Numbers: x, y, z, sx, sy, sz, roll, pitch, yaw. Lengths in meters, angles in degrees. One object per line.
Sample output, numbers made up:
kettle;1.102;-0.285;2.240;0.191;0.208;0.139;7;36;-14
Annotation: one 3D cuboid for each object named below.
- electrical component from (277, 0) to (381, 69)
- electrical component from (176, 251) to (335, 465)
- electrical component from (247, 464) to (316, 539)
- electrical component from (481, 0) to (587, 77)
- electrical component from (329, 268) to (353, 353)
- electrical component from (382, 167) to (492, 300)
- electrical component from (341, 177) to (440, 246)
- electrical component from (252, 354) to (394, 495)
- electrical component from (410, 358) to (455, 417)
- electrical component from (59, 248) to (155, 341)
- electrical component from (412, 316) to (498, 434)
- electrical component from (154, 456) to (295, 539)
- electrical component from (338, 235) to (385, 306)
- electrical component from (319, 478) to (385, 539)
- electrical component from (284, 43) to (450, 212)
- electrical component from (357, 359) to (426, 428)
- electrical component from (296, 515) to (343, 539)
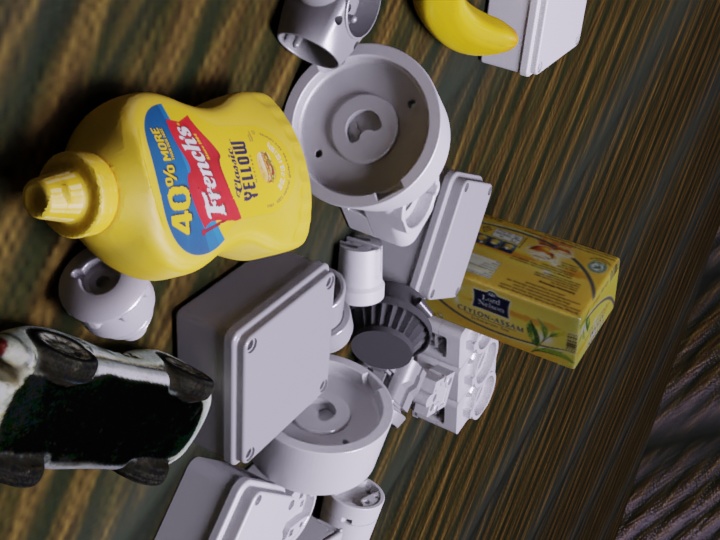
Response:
electrical component;-0.022;-0.175;0.655;0.077;0.044;0.079;-65;156;-8
electrical component;-0.070;0.056;0.727;0.109;0.056;0.108;-39;143;-48
electrical component;-0.069;0.182;0.844;0.055;0.047;0.055;-46;147;-41
electrical component;0.160;-0.243;0.965;0.109;0.056;0.108;-40;143;-47
electrical component;-0.029;0.031;0.807;0.045;0.045;0.055;-54;152;-30
electrical component;0.063;-0.034;0.931;0.078;0.057;0.113;-2;111;-64
electrical component;0.021;-0.063;0.817;0.053;0.059;0.095;-59;154;-20
electrical component;-0.033;0.119;0.800;0.108;0.108;0.060;-39;148;-48
electrical component;0.053;0.108;1.028;0.066;0.055;0.048;-16;124;-61
electrical component;-0.132;0.018;0.584;0.048;0.048;0.062;-58;161;-22
electrical component;0.102;0.084;1.103;0.089;0.062;0.150;-48;149;-38
electrical component;-0.103;0.199;0.774;0.113;0.057;0.078;-66;156;-6
electrical component;0.000;0.000;0.851;0.040;0.040;0.046;-34;133;-52
electrical component;-0.010;0.223;0.994;0.055;0.055;0.047;-24;134;-58
electrical component;0.008;-0.090;0.717;0.108;0.108;0.060;-69;162;1
electrical component;0.021;0.105;0.958;0.057;0.058;0.078;-66;156;-13
electrical component;-0.061;0.238;0.888;0.096;0.062;0.061;-11;119;-62
